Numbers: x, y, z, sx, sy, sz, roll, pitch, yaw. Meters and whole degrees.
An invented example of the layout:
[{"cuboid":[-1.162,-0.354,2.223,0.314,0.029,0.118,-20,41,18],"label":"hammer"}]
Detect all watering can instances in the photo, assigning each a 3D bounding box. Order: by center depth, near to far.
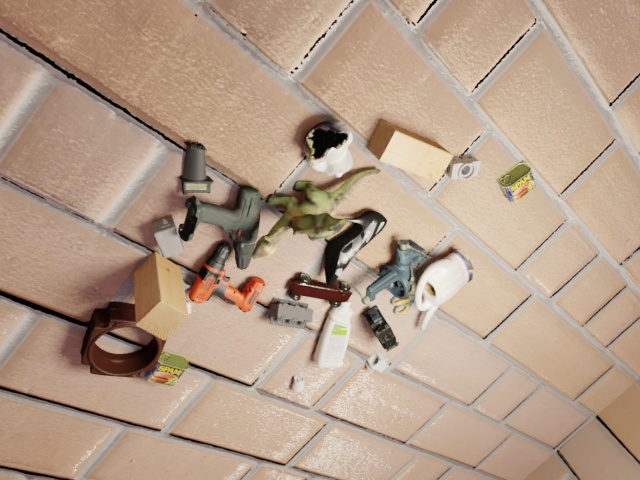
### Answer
[{"cuboid":[0.396,0.162,1.691,0.226,0.105,0.339,-34,143,-16],"label":"watering can"}]

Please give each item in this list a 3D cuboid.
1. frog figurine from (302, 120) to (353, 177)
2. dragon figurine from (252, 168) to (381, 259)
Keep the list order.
[{"cuboid":[0.031,-0.233,1.323,0.137,0.124,0.158,-54,161,5],"label":"frog figurine"},{"cuboid":[0.004,-0.066,1.316,0.411,0.247,0.120,-26,123,-3],"label":"dragon figurine"}]
